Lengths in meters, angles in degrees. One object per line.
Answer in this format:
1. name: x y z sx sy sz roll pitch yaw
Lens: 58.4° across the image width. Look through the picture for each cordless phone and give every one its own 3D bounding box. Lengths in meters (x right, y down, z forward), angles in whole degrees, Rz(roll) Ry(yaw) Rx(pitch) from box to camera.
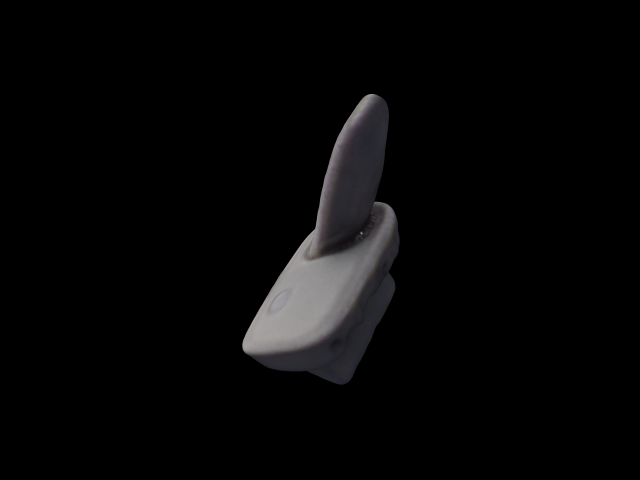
1. cordless phone: 0.004 0.001 0.400 0.094 0.185 0.148 17 51 14
